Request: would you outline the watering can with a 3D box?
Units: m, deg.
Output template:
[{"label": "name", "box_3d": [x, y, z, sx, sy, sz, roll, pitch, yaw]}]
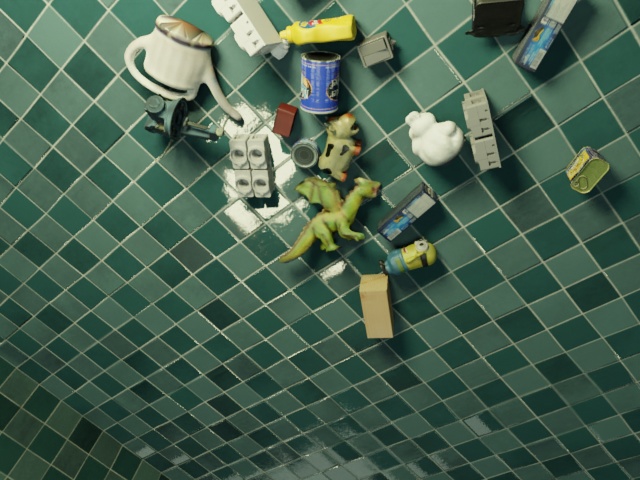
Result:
[{"label": "watering can", "box_3d": [-0.349, -0.468, 1.402, 0.346, 0.106, 0.220, 19, 128, -16]}]

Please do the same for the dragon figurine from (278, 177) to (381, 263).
[{"label": "dragon figurine", "box_3d": [0.005, -0.080, 1.597, 0.408, 0.124, 0.241, -19, 100, 19]}]

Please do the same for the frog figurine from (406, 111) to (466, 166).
[{"label": "frog figurine", "box_3d": [0.303, -0.279, 1.382, 0.136, 0.125, 0.157, -19, 131, 43]}]
